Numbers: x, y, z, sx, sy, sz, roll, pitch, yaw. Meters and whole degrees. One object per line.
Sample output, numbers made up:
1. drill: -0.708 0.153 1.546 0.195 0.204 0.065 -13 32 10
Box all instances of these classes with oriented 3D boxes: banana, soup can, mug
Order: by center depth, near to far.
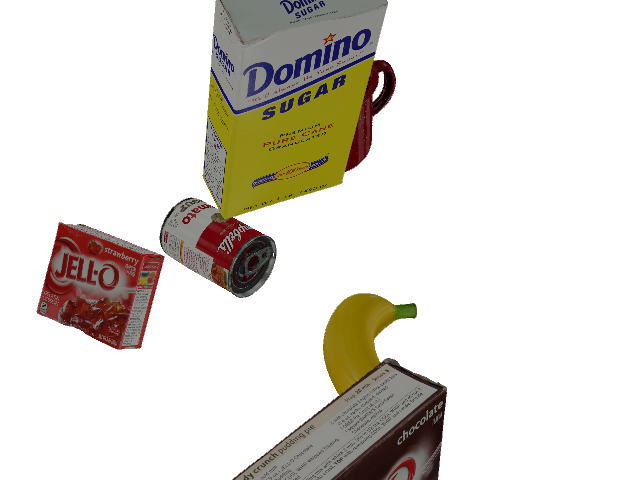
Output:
1. banana: 0.035 0.081 0.779 0.069 0.037 0.197 2 23 5
2. mug: 0.013 -0.115 0.910 0.117 0.093 0.081 -28 -35 -19
3. soup can: -0.104 0.006 1.078 0.102 0.068 0.068 28 15 31

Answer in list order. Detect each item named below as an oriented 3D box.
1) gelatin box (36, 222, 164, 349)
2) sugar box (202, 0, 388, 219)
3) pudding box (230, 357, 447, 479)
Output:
1. gelatin box: -0.166 0.033 0.798 0.089 0.073 0.030 19 7 29
2. sugar box: -0.021 -0.088 0.662 0.093 0.048 0.176 -19 -25 -19
3. pudding box: 0.007 0.117 0.466 0.039 0.090 0.113 26 42 31
